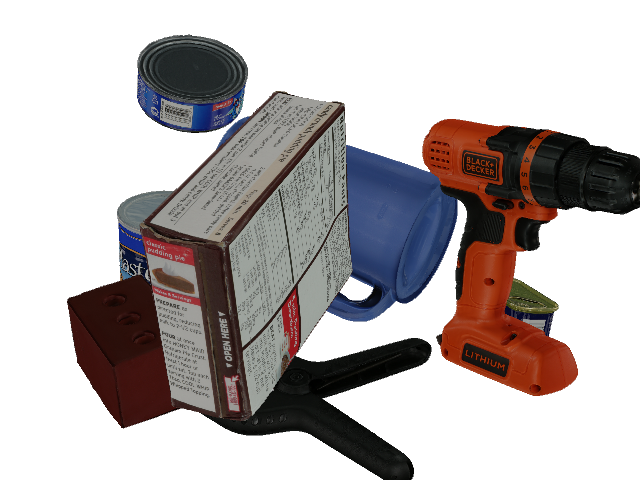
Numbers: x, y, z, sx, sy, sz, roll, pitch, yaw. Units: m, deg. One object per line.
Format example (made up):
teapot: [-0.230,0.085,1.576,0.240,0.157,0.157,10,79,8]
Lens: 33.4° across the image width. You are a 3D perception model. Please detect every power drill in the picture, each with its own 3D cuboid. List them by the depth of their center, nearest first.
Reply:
power drill: [0.150,0.011,0.765,0.057,0.188,0.185,-14,22,-37]

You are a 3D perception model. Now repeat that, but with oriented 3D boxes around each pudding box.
pudding box: [-0.025,0.004,0.436,0.039,0.090,0.113,10,37,21]

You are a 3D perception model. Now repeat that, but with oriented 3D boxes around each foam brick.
foam brick: [-0.116,0.067,0.658,0.052,0.051,0.078,-19,37,-27]

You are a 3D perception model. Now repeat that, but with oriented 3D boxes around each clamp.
clamp: [-0.012,0.119,0.859,0.210,0.036,0.164,8,30,15]

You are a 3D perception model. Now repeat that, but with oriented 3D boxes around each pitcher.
pitcher: [0.004,-0.031,1.083,0.243,0.145,0.149,23,27,23]

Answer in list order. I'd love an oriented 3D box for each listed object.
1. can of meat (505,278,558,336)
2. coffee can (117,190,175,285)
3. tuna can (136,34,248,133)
can of meat: [0.203,0.094,1.145,0.057,0.084,0.102,2,17,-23]
coffee can: [-0.169,0.030,1.170,0.103,0.140,0.103,3,27,-2]
tuna can: [-0.101,-0.123,0.838,0.086,0.086,0.034,6,-46,-6]
